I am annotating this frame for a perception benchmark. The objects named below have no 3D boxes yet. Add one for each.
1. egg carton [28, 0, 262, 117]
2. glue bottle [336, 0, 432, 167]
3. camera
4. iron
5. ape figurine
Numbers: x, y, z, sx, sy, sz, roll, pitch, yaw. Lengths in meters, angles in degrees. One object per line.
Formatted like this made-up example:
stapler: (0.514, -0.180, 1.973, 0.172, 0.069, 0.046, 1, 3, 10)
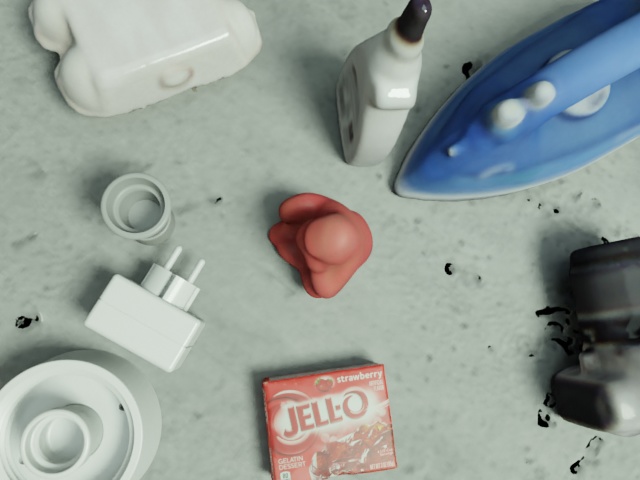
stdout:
egg carton: (-0.124, -0.153, 0.417, 0.150, 0.069, 0.107, -25, 85, -11)
glue bottle: (0.043, -0.107, 0.379, 0.037, 0.173, 0.078, -4, 82, -8)
camera: (0.248, 0.065, 0.416, 0.143, 0.100, 0.137, -9, 82, -9)
iron: (0.178, -0.109, 0.413, 0.258, 0.141, 0.118, -30, 86, -11)
ape figurine: (0.004, 0.001, 0.398, 0.076, 0.092, 0.078, 0, 81, -7)
